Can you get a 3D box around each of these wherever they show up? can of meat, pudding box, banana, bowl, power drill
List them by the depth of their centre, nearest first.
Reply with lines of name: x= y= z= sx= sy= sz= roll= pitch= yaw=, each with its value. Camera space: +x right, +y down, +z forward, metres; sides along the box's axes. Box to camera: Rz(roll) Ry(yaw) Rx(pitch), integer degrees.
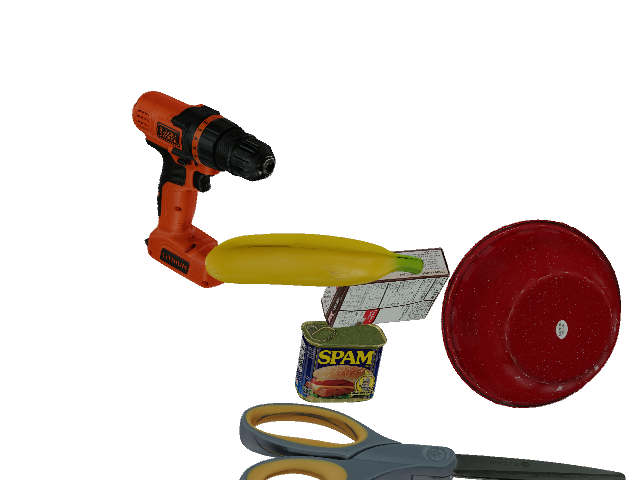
banana: x=-0.025 y=0.018 z=0.799 sx=0.198 sy=0.037 sz=0.069 roll=1 pitch=-18 yaw=35
bowl: x=0.183 y=0.066 z=0.869 sx=0.162 sy=0.162 sz=0.055 roll=0 pitch=8 yaw=-13
pudding box: x=0.065 y=0.048 z=1.086 sx=0.113 sy=0.039 sz=0.090 roll=-6 pitch=-33 yaw=-18
power drill: x=-0.121 y=-0.048 z=1.108 sx=0.185 sy=0.188 sz=0.057 roll=28 pitch=37 yaw=34
can of meat: x=0.022 y=0.148 z=1.296 sx=0.102 sy=0.084 sz=0.057 roll=2 pitch=24 yaw=-15

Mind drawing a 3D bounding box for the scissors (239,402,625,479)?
scissors: x=0.046 y=0.122 z=0.539 sx=0.202 sy=0.016 sz=0.096 roll=11 pitch=27 yaw=18
